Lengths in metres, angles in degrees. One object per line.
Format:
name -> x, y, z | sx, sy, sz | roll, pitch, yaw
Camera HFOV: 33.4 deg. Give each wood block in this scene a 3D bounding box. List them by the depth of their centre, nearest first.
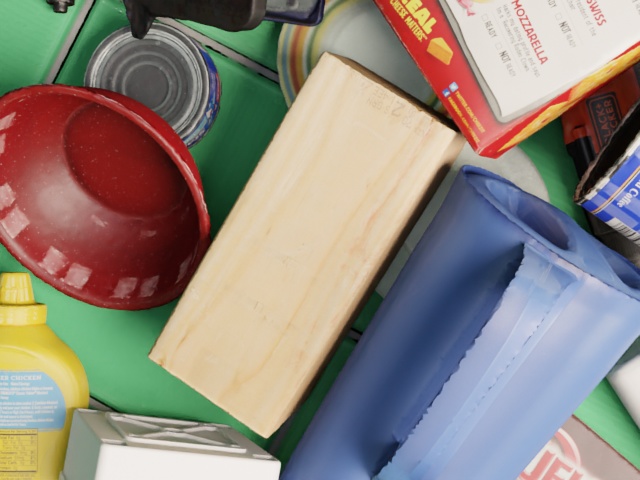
wood block -> -0.005, 0.000, 0.640 | 0.090, 0.090, 0.206 | 33, 103, 8

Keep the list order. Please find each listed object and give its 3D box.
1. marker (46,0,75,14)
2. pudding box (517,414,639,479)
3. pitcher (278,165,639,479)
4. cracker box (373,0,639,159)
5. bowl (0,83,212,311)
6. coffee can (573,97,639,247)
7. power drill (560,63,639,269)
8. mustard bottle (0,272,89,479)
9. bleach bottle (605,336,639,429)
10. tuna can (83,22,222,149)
marker -> -0.169, -0.211, 0.707 | 0.020, 0.020, 0.121 | 3, 91, 6
pudding box -> 0.159, 0.167, 0.663 | 0.113, 0.039, 0.090 | 40, 94, 5
pitcher -> 0.071, 0.090, 0.605 | 0.149, 0.145, 0.243 | 20, 110, -37
cracker box -> 0.132, -0.169, 0.569 | 0.214, 0.072, 0.164 | -35, 81, 16
bowl -> -0.133, -0.035, 0.662 | 0.162, 0.055, 0.162 | 11, 128, 14
coffee can -> 0.223, -0.021, 0.568 | 0.140, 0.103, 0.103 | 36, 94, 3
power drill -> 0.244, -0.063, 0.642 | 0.188, 0.057, 0.184 | -16, 89, 6
mustard bottle -> -0.200, 0.117, 0.694 | 0.096, 0.058, 0.191 | 1, 91, 3
bleach bottle -> 0.281, 0.152, 0.639 | 0.102, 0.068, 0.251 | -36, 89, 5
tuna can -> -0.109, -0.098, 0.694 | 0.086, 0.033, 0.086 | 0, 91, 7
